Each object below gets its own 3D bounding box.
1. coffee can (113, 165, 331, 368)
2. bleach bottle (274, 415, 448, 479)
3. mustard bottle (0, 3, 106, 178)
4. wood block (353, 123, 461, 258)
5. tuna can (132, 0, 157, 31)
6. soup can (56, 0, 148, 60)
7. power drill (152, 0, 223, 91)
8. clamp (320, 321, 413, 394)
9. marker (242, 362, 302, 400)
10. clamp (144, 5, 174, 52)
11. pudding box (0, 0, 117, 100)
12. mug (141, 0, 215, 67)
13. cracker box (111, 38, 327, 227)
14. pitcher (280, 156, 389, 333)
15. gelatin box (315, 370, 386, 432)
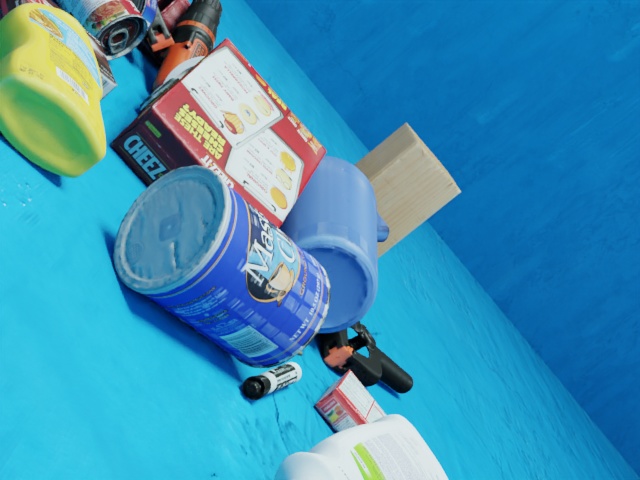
[{"bbox_3d":[-0.071,0.023,0.807,0.140,0.103,0.103,42,14,-45],"label":"coffee can"},{"bbox_3d":[0.024,0.181,0.792,0.103,0.068,0.250,54,12,21],"label":"bleach bottle"},{"bbox_3d":[-0.210,-0.132,0.829,0.096,0.058,0.191,44,17,-33],"label":"mustard bottle"},{"bbox_3d":[0.062,-0.040,1.340,0.090,0.206,0.090,47,11,-20],"label":"wood block"},{"bbox_3d":[-0.227,-0.264,1.199,0.086,0.086,0.033,54,9,16],"label":"tuna can"},{"bbox_3d":[-0.240,-0.253,1.146,0.102,0.068,0.068,55,10,16],"label":"soup can"},{"bbox_3d":[-0.120,-0.193,1.327,0.187,0.057,0.184,45,45,-33],"label":"power drill"},{"bbox_3d":[0.046,0.122,1.182,0.164,0.036,0.210,54,12,-2],"label":"clamp"},{"bbox_3d":[-0.038,0.115,0.870,0.020,0.020,0.121,53,10,9],"label":"marker"},{"bbox_3d":[-0.221,-0.300,1.270,0.171,0.039,0.120,56,-8,31],"label":"clamp"},{"bbox_3d":[-0.242,-0.182,0.967,0.113,0.039,0.090,42,13,-41],"label":"pudding box"},{"bbox_3d":[-0.192,-0.271,1.384,0.081,0.093,0.117,52,6,-26],"label":"mug"},{"bbox_3d":[-0.093,-0.090,1.057,0.164,0.072,0.213,48,30,-12],"label":"cracker box"},{"bbox_3d":[-0.008,0.001,1.160,0.243,0.149,0.145,-91,156,-69],"label":"pitcher"},{"bbox_3d":[0.034,0.164,0.988,0.073,0.030,0.089,50,9,3],"label":"gelatin box"}]
